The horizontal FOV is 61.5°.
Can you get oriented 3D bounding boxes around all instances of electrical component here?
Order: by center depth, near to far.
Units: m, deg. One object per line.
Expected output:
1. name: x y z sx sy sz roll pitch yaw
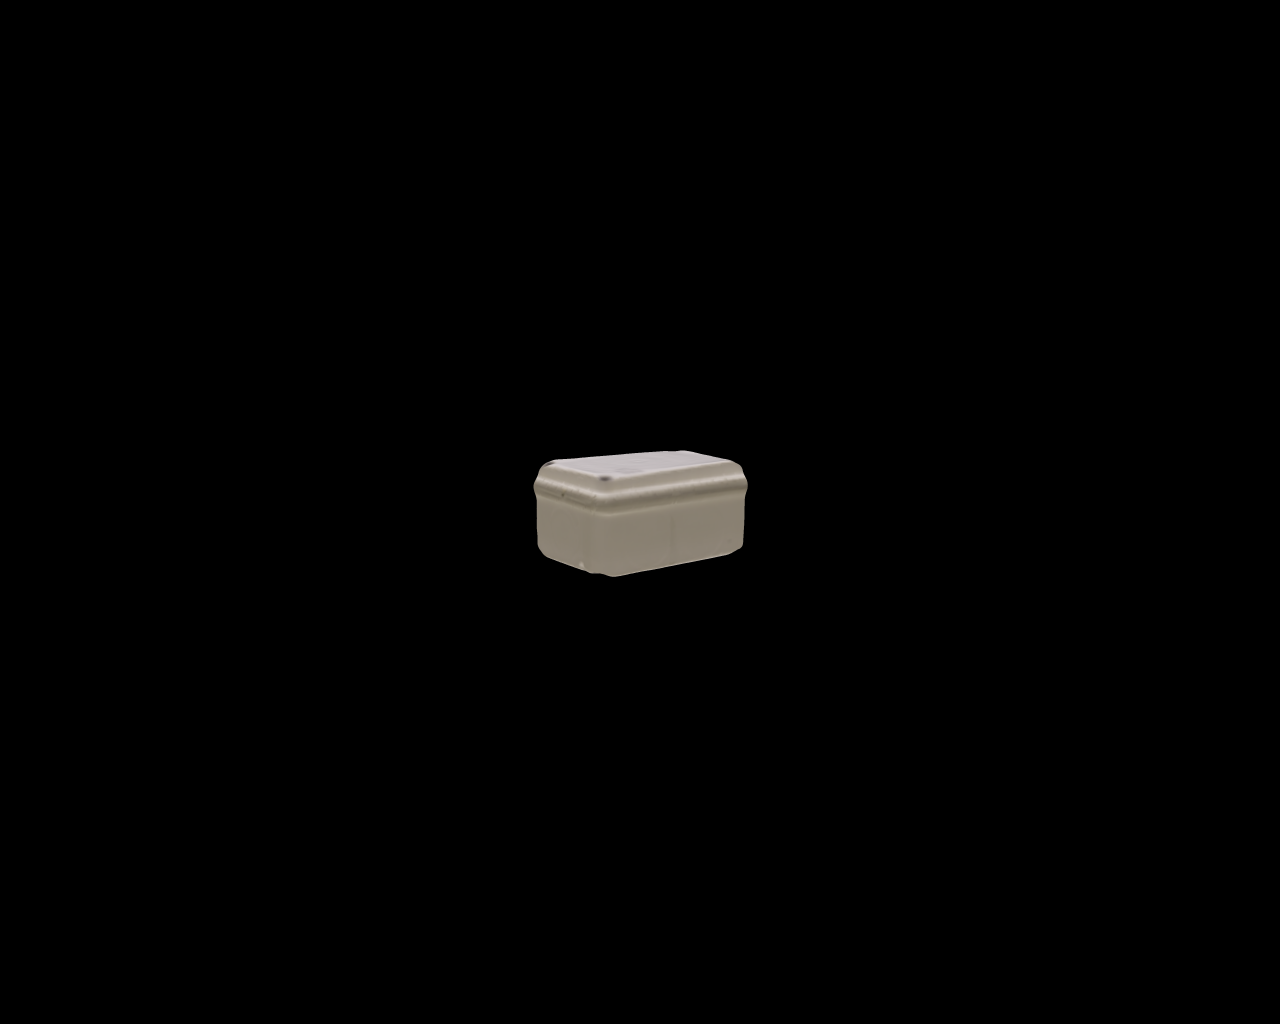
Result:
1. electrical component: 0.001 -0.003 0.650 0.113 0.057 0.078 -8 14 -35
